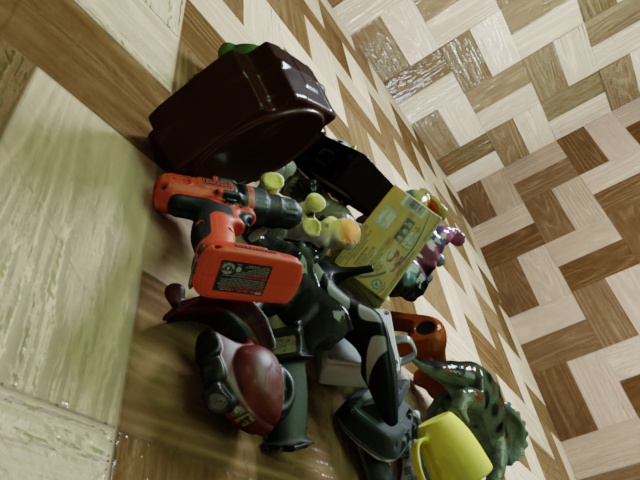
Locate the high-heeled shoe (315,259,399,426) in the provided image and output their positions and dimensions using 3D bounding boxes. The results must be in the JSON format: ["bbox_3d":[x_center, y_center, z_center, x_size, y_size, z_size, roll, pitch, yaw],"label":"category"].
[{"bbox_3d":[0.018,0.127,0.706,0.086,0.145,0.249,67,13,-53],"label":"high-heeled shoe"}]

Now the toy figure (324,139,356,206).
[{"bbox_3d":[0.039,-0.144,1.162,0.082,0.089,0.180,9,47,-28],"label":"toy figure"}]

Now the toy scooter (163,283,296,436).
[{"bbox_3d":[-0.097,0.103,0.541,0.135,0.075,0.184,32,33,-52],"label":"toy scooter"}]

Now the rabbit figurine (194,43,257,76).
[{"bbox_3d":[-0.118,-0.235,0.875,0.159,0.121,0.170,32,50,-46],"label":"rabbit figurine"}]

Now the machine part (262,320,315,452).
[{"bbox_3d":[-0.044,0.164,0.602,0.039,0.084,0.139,72,6,-70],"label":"machine part"}]

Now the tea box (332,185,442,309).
[{"bbox_3d":[0.100,0.011,0.829,0.098,0.169,0.068,38,-20,7],"label":"tea box"}]

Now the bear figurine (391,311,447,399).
[{"bbox_3d":[0.203,0.240,1.051,0.120,0.132,0.195,-69,149,-50],"label":"bear figurine"}]

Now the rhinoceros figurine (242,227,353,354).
[{"bbox_3d":[-0.039,0.059,0.676,0.190,0.112,0.073,49,19,24],"label":"rhinoceros figurine"}]

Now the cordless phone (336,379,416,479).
[{"bbox_3d":[0.098,0.304,0.768,0.146,0.089,0.184,-3,78,-69],"label":"cordless phone"}]

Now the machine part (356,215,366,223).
[{"bbox_3d":[0.149,0.007,1.270,0.179,0.056,0.179,49,22,-29],"label":"machine part"}]

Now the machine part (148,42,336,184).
[{"bbox_3d":[-0.093,-0.142,0.679,0.087,0.201,0.201,64,20,8],"label":"machine part"}]

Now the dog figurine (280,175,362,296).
[{"bbox_3d":[-0.002,-0.004,0.917,0.191,0.121,0.172,25,68,-4],"label":"dog figurine"}]

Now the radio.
[{"bbox_3d":[0.031,-0.128,0.997,0.131,0.073,0.230,39,-2,-43],"label":"radio"}]

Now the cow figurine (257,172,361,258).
[{"bbox_3d":[-0.030,-0.021,0.766,0.167,0.098,0.068,27,58,-11],"label":"cow figurine"}]

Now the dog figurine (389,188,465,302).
[{"bbox_3d":[0.147,0.010,0.962,0.219,0.108,0.191,-21,71,-39],"label":"dog figurine"}]

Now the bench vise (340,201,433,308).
[{"bbox_3d":[0.112,0.018,1.089,0.240,0.128,0.224,36,39,0],"label":"bench vise"}]

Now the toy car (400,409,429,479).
[{"bbox_3d":[0.149,0.356,0.827,0.073,0.056,0.202,56,22,-31],"label":"toy car"}]

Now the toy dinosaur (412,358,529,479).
[{"bbox_3d":[0.277,0.301,0.970,0.192,0.131,0.404,-53,129,-44],"label":"toy dinosaur"}]

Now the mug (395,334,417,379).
[{"bbox_3d":[0.103,0.189,0.870,0.081,0.110,0.107,-100,166,-49],"label":"mug"}]
